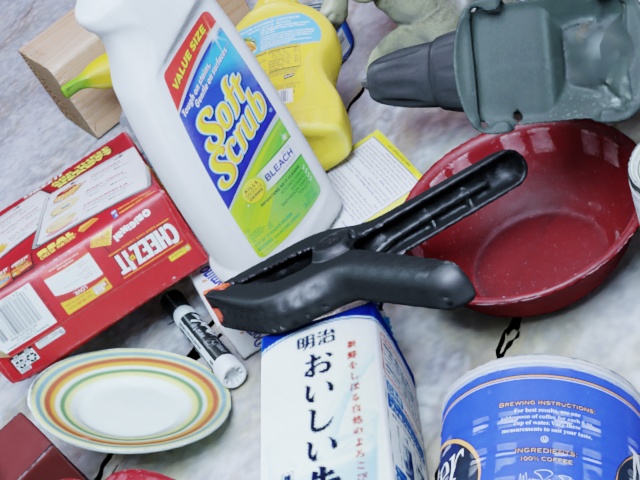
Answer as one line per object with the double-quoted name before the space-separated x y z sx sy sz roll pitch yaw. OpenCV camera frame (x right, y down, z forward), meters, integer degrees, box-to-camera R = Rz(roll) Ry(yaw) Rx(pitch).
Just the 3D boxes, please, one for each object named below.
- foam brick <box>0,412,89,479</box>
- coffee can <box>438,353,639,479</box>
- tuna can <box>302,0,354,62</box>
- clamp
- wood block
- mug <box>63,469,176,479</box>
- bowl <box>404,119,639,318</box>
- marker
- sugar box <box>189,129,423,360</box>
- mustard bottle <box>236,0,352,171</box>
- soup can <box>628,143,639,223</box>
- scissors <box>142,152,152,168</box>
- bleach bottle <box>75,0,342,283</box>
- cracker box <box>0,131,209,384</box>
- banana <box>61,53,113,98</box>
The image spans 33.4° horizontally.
"foam brick" -0.177 0.157 0.672 0.053 0.078 0.051 -44 42 -17
"coffee can" 0.102 0.139 0.491 0.103 0.102 0.140 -11 42 23
"tuna can" -0.013 -0.180 0.976 0.086 0.033 0.086 -18 40 15
"clamp" 0.017 0.018 0.622 0.210 0.036 0.164 -21 17 23
"wood block" -0.183 -0.208 1.072 0.206 0.090 0.090 -41 40 -14
"mug" -0.111 0.175 0.586 0.093 0.117 0.081 -48 11 47
"bowl" 0.131 -0.005 0.670 0.162 0.055 0.162 -18 40 15
"marker" -0.085 0.067 0.759 0.020 0.020 0.121 -38 37 -10
"sugar box" -0.005 0.001 0.762 0.176 0.048 0.093 -35 38 0
"mustard bottle" -0.030 -0.129 0.818 0.096 0.058 0.191 -16 48 13
"soup can" 0.212 -0.008 0.584 0.068 0.102 0.068 -18 39 15
"scissors" -0.138 -0.092 0.934 0.202 0.016 0.096 9 97 38
"bleach bottle" -0.080 -0.083 0.661 0.102 0.250 0.068 -48 40 -18
"cracker box" -0.187 0.005 0.818 0.164 0.072 0.214 -33 23 -5
"banana" -0.132 -0.158 0.942 0.198 0.037 0.069 -9 42 24
